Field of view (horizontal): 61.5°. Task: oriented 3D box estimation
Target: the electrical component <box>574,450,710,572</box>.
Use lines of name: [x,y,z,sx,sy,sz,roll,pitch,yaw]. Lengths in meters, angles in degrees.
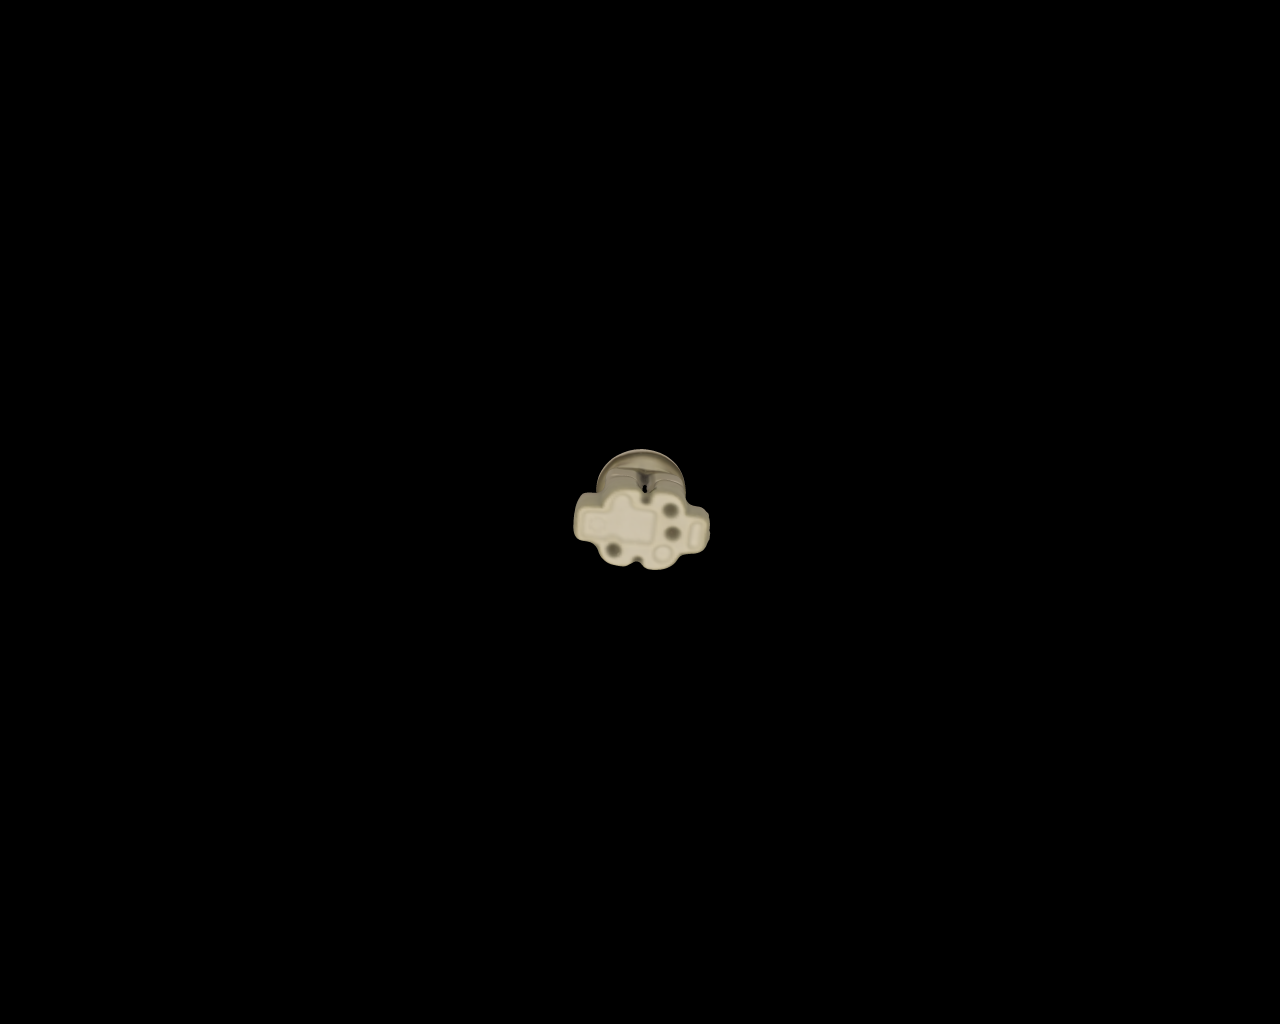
electrical component: [0.001,-0.003,0.650,0.078,0.057,0.057,6,27,-3]
